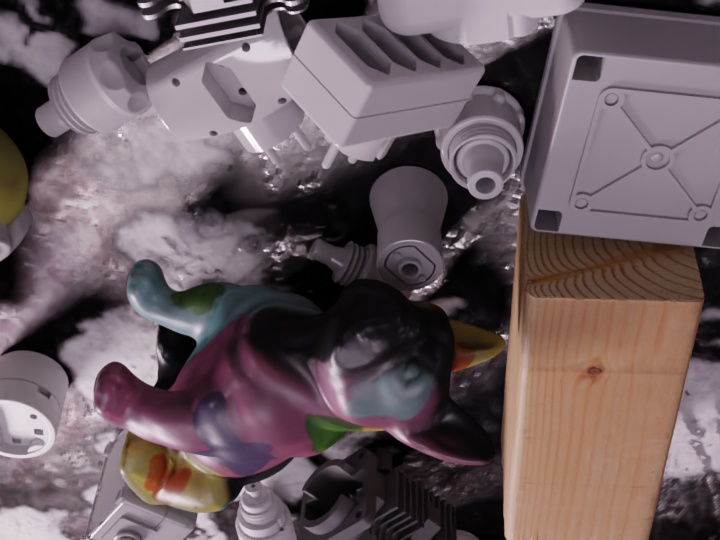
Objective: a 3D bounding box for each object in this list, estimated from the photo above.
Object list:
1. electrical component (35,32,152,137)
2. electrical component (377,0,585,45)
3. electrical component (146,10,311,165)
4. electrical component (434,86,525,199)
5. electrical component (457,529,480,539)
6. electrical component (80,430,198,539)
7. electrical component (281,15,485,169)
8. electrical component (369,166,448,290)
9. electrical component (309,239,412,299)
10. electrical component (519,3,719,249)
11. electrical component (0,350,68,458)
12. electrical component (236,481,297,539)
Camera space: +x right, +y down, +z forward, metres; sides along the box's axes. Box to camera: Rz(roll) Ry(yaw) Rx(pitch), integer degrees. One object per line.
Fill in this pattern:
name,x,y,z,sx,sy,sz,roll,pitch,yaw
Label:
electrical component,-0.137,-0.089,0.545,0.062,0.043,0.043,-26,124,23
electrical component,0.054,-0.142,0.487,0.095,0.053,0.059,-6,130,7
electrical component,-0.054,-0.086,0.544,0.077,0.043,0.079,-22,126,19
electrical component,0.062,-0.061,0.549,0.048,0.062,0.048,1,130,1
electrical component,0.062,0.236,0.810,0.077,0.044,0.079,21,127,-15
electrical component,-0.138,0.149,0.711,0.061,0.096,0.061,29,127,-21
electrical component,0.004,-0.079,0.519,0.083,0.047,0.075,-17,148,-44
electrical component,0.027,-0.021,0.582,0.044,0.065,0.044,1,129,1
electrical component,0.000,0.000,0.621,0.061,0.035,0.035,26,126,-16
electrical component,0.145,-0.071,0.541,0.109,0.056,0.108,5,130,-2
electrical component,-0.218,0.085,0.692,0.055,0.047,0.055,1,130,1
electrical component,-0.069,0.179,0.771,0.040,0.040,0.078,-4,130,6
